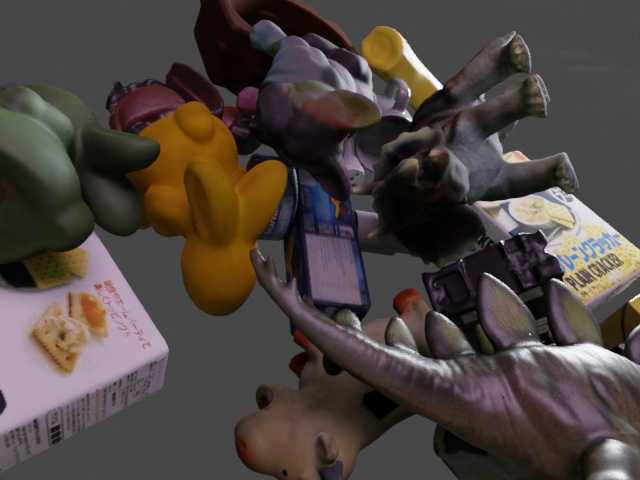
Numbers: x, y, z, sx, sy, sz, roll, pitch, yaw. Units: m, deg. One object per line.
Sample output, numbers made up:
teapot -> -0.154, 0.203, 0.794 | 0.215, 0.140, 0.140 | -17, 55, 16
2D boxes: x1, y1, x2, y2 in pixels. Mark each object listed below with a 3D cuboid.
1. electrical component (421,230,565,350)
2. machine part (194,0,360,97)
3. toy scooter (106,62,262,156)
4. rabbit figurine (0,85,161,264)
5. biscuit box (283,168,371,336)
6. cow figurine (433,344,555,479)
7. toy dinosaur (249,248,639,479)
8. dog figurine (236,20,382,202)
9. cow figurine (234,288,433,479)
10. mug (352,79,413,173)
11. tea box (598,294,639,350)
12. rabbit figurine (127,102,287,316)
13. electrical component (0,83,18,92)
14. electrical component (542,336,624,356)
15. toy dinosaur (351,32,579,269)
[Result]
electrical component -> 0.171, 0.059, 0.506 | 0.115, 0.134, 0.058 | -22, 51, 15
machine part -> -0.053, -0.245, 0.704 | 0.201, 0.087, 0.201 | 7, 43, -34
toy scooter -> -0.158, -0.143, 0.587 | 0.184, 0.075, 0.135 | -19, 64, -48
rabbit figurine -> -0.201, -0.069, 0.390 | 0.159, 0.121, 0.170 | 18, 29, -15
biscuit box -> -0.001, -0.002, 0.539 | 0.059, 0.062, 0.203 | 8, 47, -16
cow figurine -> 0.162, 0.142, 0.475 | 0.098, 0.068, 0.167 | 32, 46, 13
toy dinosaur -> 0.168, 0.123, 0.373 | 0.471, 0.105, 0.199 | 21, 38, -18
dog figurine -> 0.008, -0.122, 0.527 | 0.191, 0.108, 0.219 | 6, 31, -33
cow figurine -> 0.026, 0.124, 0.418 | 0.195, 0.085, 0.127 | -16, 48, -25
mug -> 0.080, -0.156, 0.692 | 0.081, 0.109, 0.107 | 7, 34, -11
tea box -> 0.397, 0.133, 0.579 | 0.098, 0.068, 0.170 | -17, 59, -33
rabbit figurine -> -0.093, -0.023, 0.476 | 0.122, 0.162, 0.173 | -3, 68, -40
electrical component -> -0.340, -0.130, 0.542 | 0.063, 0.021, 0.094 | 39, 48, 14
electrical component -> 0.276, 0.126, 0.551 | 0.102, 0.045, 0.078 | -2, 52, -24
toy dinosaur -> 0.149, -0.112, 0.579 | 0.131, 0.192, 0.405 | 59, 28, -22
